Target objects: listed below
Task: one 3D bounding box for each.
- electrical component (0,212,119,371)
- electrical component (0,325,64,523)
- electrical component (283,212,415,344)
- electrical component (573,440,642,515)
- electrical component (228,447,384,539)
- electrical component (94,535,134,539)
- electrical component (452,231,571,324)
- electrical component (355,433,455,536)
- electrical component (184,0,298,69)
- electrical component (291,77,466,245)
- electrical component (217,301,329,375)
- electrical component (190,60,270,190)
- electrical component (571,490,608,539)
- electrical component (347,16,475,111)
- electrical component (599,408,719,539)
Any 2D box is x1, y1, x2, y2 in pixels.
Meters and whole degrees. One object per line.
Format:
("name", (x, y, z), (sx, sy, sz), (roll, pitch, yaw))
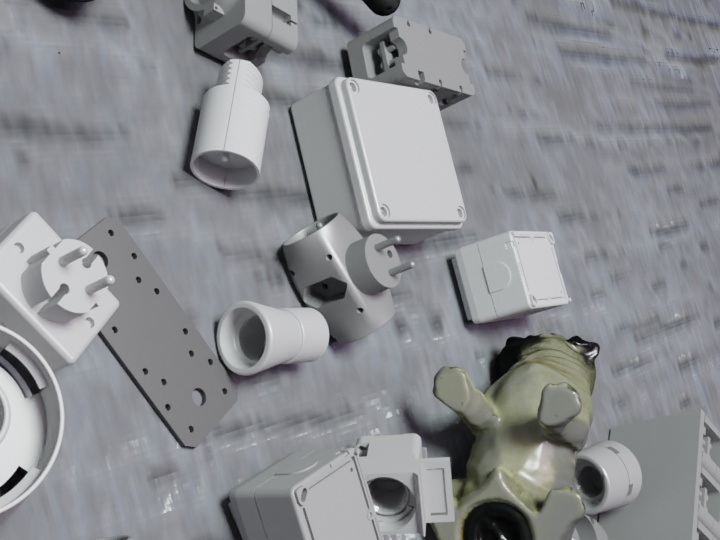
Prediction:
("electrical component", (-0.150, 0.008, 0.527), (0.065, 0.077, 0.047), (51, 42, -21))
("electrical component", (-0.184, 0.071, 0.486), (0.099, 0.064, 0.099), (11, 68, -28))
("electrical component", (0.000, 0.000, 0.703), (0.077, 0.079, 0.043), (60, 36, -11))
("electrical component", (0.193, 0.169, 0.872), (0.047, 0.055, 0.055), (-4, 77, -47))
("electrical component", (-0.028, 0.158, 0.621), (0.062, 0.061, 0.096), (-24, 100, -51))
("electrical component", (-0.125, 0.156, 0.521), (0.040, 0.040, 0.046), (-9, 86, -51))
("electrical component", (0.122, 0.006, 0.863), (0.096, 0.061, 0.061), (-2, 76, -58))
("electrical component", (0.018, 0.132, 0.671), (0.063, 0.081, 0.042), (-73, 159, -71))
("electrical component", (-0.079, -0.186, 0.717), (0.056, 0.050, 0.089), (20, 59, -44))
("electrical component", (0.015, -0.075, 0.772), (0.109, 0.056, 0.108), (-3, 76, -50))
("electrical component", (-0.050, 0.041, 0.659), (0.065, 0.044, 0.044), (2, 73, -54))
("electrical component", (-0.080, -0.096, 0.682), (0.043, 0.043, 0.081), (31, 52, -38))
("electrical component", (0.149, 0.190, 0.820), (0.077, 0.044, 0.079), (19, 60, -44))
("electrical component", (0.037, -0.154, 0.833), (0.089, 0.056, 0.050), (4, 71, -48))
("electrical component", (0.257, 0.203, 0.903), (0.062, 0.089, 0.150), (44, 45, -28))
